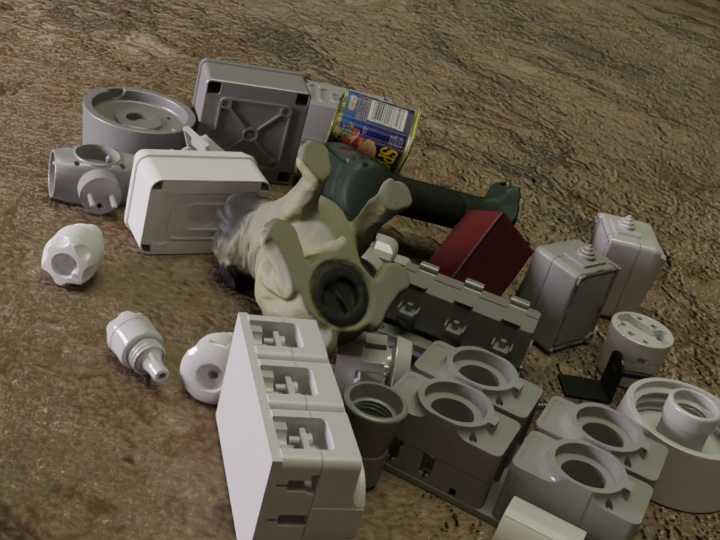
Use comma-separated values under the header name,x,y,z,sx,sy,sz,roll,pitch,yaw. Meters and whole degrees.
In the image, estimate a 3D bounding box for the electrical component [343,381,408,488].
name,x,y,z,sx,sy,sz,roll,pitch,yaw
electrical component,0.003,0.113,0.720,0.044,0.065,0.044,12,28,-6

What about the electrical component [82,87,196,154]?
name,x,y,z,sx,sy,sz,roll,pitch,yaw
electrical component,-0.219,-0.130,1.052,0.108,0.060,0.108,12,28,-7

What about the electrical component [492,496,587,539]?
name,x,y,z,sx,sy,sz,roll,pitch,yaw
electrical component,0.126,0.181,0.682,0.081,0.043,0.043,25,29,17

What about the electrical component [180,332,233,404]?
name,x,y,z,sx,sy,sz,roll,pitch,yaw
electrical component,-0.100,0.065,0.780,0.048,0.048,0.062,16,21,2

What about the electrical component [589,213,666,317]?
name,x,y,z,sx,sy,sz,roll,pitch,yaw
electrical component,0.251,-0.008,1.029,0.061,0.096,0.061,13,28,-4

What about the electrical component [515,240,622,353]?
name,x,y,z,sx,sy,sz,roll,pitch,yaw
electrical component,0.181,0.015,0.954,0.062,0.096,0.061,-10,37,-40

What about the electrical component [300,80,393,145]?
name,x,y,z,sx,sy,sz,roll,pitch,yaw
electrical component,-0.021,-0.167,1.223,0.113,0.057,0.078,11,28,-8

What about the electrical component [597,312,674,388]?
name,x,y,z,sx,sy,sz,roll,pitch,yaw
electrical component,0.237,0.071,0.933,0.055,0.047,0.055,12,28,-7

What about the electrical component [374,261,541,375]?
name,x,y,z,sx,sy,sz,roll,pitch,yaw
electrical component,0.082,0.045,0.886,0.121,0.063,0.078,21,29,10

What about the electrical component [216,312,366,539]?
name,x,y,z,sx,sy,sz,roll,pitch,yaw
electrical component,-0.046,0.106,0.682,0.062,0.089,0.150,6,30,-18

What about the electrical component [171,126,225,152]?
name,x,y,z,sx,sy,sz,roll,pitch,yaw
electrical component,-0.156,-0.086,0.999,0.064,0.081,0.042,-28,46,-22

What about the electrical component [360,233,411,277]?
name,x,y,z,sx,sy,sz,roll,pitch,yaw
electrical component,0.000,0.000,0.933,0.078,0.058,0.057,19,25,6

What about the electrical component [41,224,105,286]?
name,x,y,z,sx,sy,sz,roll,pitch,yaw
electrical component,-0.226,-0.017,0.864,0.043,0.043,0.062,16,27,0

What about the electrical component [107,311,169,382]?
name,x,y,z,sx,sy,sz,roll,pitch,yaw
electrical component,-0.156,0.058,0.773,0.035,0.035,0.061,-9,39,-38

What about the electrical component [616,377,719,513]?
name,x,y,z,sx,sy,sz,roll,pitch,yaw
electrical component,0.246,0.126,0.823,0.108,0.060,0.108,12,29,-7

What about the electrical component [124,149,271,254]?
name,x,y,z,sx,sy,sz,roll,pitch,yaw
electrical component,-0.145,-0.061,0.948,0.113,0.078,0.057,-2,35,-29

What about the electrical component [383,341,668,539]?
name,x,y,z,sx,sy,sz,roll,pitch,yaw
electrical component,0.113,0.125,0.759,0.186,0.060,0.105,24,29,16

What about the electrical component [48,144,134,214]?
name,x,y,z,sx,sy,sz,roll,pitch,yaw
electrical component,-0.236,-0.076,0.965,0.077,0.044,0.079,2,31,-24

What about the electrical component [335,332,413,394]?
name,x,y,z,sx,sy,sz,roll,pitch,yaw
electrical component,0.010,0.072,0.821,0.055,0.048,0.066,7,28,1

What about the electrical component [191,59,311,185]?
name,x,y,z,sx,sy,sz,roll,pitch,yaw
electrical component,-0.115,-0.149,1.090,0.109,0.108,0.056,5,33,-18
